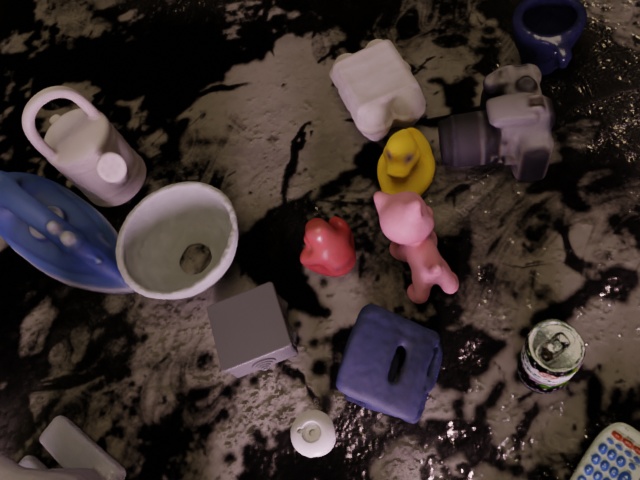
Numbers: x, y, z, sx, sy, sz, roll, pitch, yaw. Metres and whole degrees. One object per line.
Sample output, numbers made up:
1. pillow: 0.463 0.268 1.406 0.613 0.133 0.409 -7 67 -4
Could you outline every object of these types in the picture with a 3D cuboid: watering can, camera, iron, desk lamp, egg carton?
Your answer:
1. watering can: -0.326 -0.133 0.798 0.172 0.194 0.101 14 68 19
2. camera: 0.221 -0.153 0.736 0.136 0.101 0.143 -6 63 10
3. iron: -0.365 -0.020 0.781 0.257 0.142 0.119 29 73 24
4. desk lamp: -0.293 0.262 0.581 0.202 0.214 0.118 28 73 24
5. egg carton: 0.082 -0.216 0.817 0.107 0.069 0.150 -25 61 0

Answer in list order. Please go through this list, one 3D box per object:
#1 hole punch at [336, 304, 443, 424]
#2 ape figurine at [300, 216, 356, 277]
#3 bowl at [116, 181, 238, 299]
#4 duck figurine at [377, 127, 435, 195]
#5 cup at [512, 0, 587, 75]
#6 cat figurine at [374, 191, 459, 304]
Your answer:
1. hole punch: 0.079 0.135 0.630 0.101 0.091 0.109 14 68 19
2. ape figurine: 0.007 0.003 0.712 0.078 0.092 0.076 -32 61 -4
3. bowl: -0.178 0.010 0.761 0.167 0.075 0.167 -5 63 10
4. duck figurine: 0.110 -0.110 0.749 0.077 0.086 0.104 10 67 18
5. cup: 0.308 -0.260 0.773 0.091 0.095 0.117 -13 62 6
6. cat figurine: 0.113 -0.003 0.676 0.067 0.118 0.127 -24 61 1
